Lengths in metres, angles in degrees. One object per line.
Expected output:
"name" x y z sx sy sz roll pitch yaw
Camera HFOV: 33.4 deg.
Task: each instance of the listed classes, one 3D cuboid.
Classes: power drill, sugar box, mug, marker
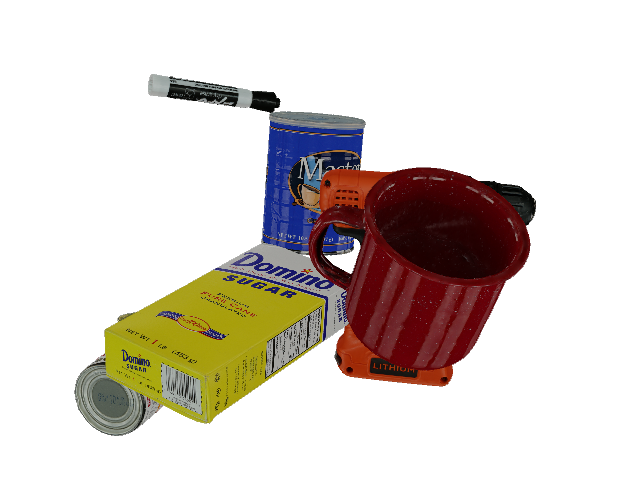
"power drill" 0.087 0.031 0.932 0.184 0.188 0.057 5 16 6
"sugar box" -0.059 0.059 0.763 0.093 0.048 0.175 20 34 29
"mug" 0.049 0.016 0.604 0.117 0.082 0.093 16 42 0
"marker" -0.094 -0.132 0.960 0.121 0.020 0.020 5 -2 -22

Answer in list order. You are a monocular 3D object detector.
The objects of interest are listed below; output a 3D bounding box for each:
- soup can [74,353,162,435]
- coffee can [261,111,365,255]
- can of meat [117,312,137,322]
"soup can" -0.160 0.119 0.931 0.069 0.068 0.102 0 17 20
"coffee can" -0.009 -0.063 1.148 0.103 0.140 0.103 4 11 -1
"can of meat" -0.169 0.122 1.168 0.101 0.084 0.058 -8 18 -36
